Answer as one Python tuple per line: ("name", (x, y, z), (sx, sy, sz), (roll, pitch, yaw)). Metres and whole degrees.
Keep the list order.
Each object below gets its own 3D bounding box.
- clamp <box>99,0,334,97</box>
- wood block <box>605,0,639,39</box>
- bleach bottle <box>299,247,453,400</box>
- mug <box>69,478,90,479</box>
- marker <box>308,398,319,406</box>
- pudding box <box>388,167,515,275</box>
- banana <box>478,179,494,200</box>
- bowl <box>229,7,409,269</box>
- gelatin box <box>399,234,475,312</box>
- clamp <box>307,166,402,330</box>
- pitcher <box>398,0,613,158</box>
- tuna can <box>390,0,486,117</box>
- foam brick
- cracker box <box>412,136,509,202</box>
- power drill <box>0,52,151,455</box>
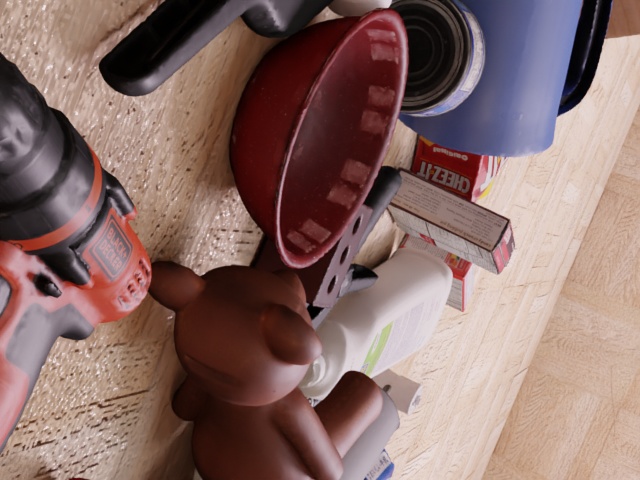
("clamp", (-0.030, -0.137, 0.512), (0.164, 0.036, 0.209), (-68, 162, 7))
("wood block", (0.228, -0.274, 0.853), (0.090, 0.090, 0.206), (-52, 129, -39))
("bleach bottle", (0.038, 0.075, 0.931), (0.250, 0.068, 0.103), (-18, 129, -64))
("mug", (-0.133, 0.190, 0.564), (0.081, 0.093, 0.117), (-45, -173, -38))
("marker", (-0.012, 0.141, 0.936), (0.121, 0.020, 0.020), (-33, 142, -60))
("pudding box", (0.117, -0.016, 0.955), (0.039, 0.114, 0.090), (-62, 162, -8))
("banana", (0.179, -0.110, 1.150), (0.069, 0.037, 0.198), (-75, 174, -45))
("bowl", (-0.007, -0.067, 0.632), (0.162, 0.055, 0.162), (-53, 157, -35))
("gelatin box", (0.120, 0.032, 1.087), (0.030, 0.073, 0.089), (-60, 161, -19))
("clamp", (0.008, 0.029, 0.825), (0.171, 0.039, 0.120), (-45, 148, -35))
("pitcher", (0.142, -0.192, 0.777), (0.149, 0.145, 0.243), (-47, 151, -59))
("tuna can", (0.066, -0.126, 0.718), (0.033, 0.086, 0.086), (-11, 122, -66))
("foam brick", (-0.005, 0.001, 0.730), (0.078, 0.051, 0.053), (-67, 162, 2))
("cracker box", (0.162, -0.161, 0.973), (0.164, 0.072, 0.214), (-47, 154, -45))
("power drill", (-0.137, 0.041, 0.395), (0.187, 0.057, 0.184), (-60, 161, -18))
